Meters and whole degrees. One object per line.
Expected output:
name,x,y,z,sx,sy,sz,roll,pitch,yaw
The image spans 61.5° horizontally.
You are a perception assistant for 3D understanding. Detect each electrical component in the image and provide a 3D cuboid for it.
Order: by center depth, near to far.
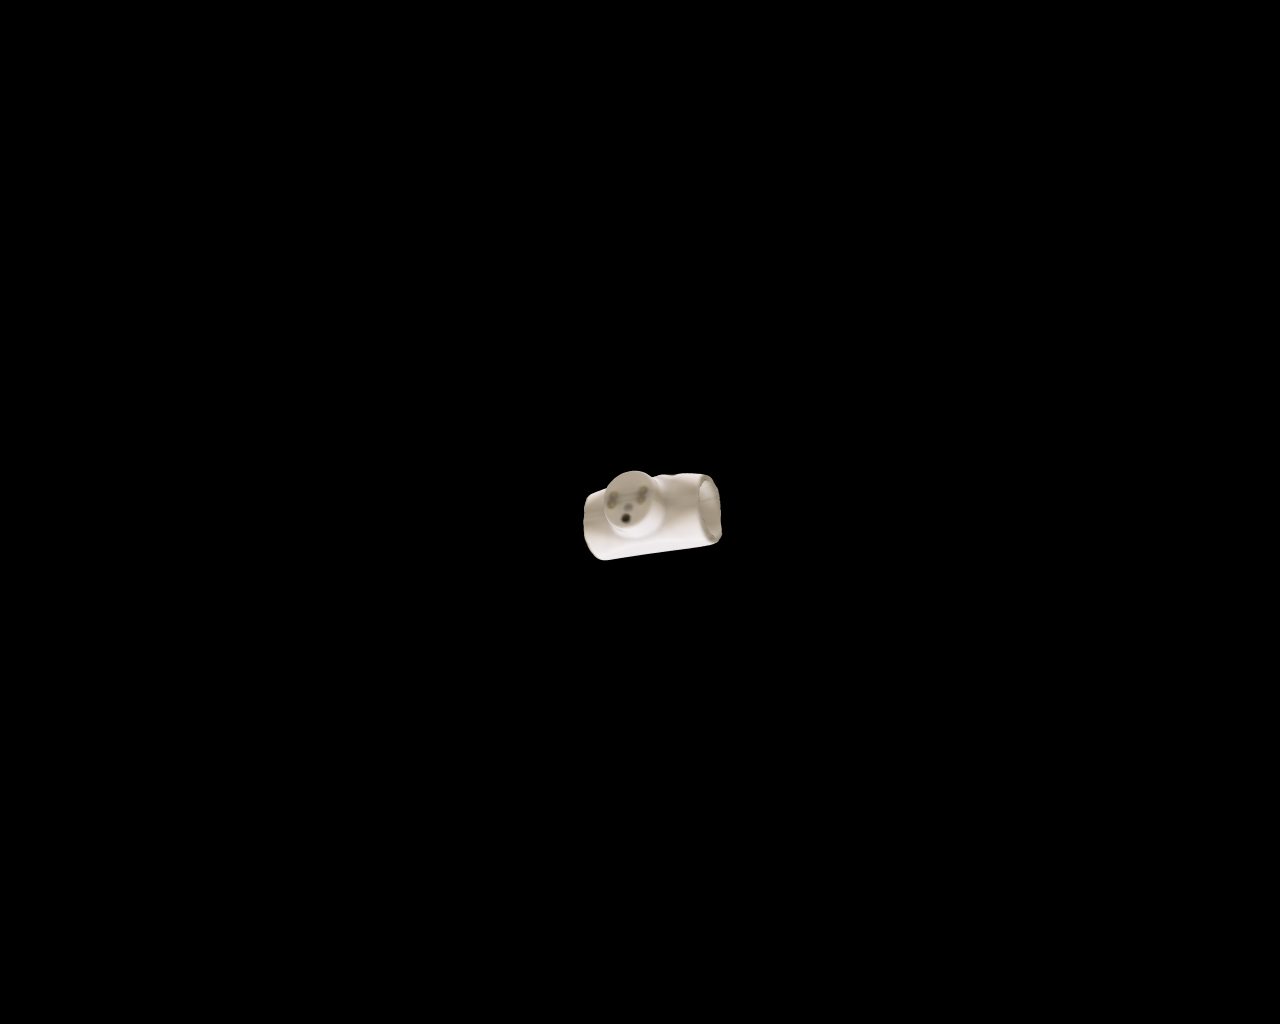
electrical component,0.001,-0.003,0.650,0.077,0.044,0.079,-9,-23,22
